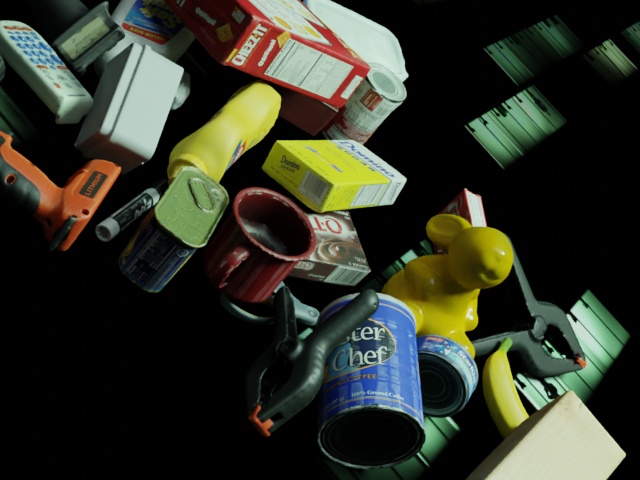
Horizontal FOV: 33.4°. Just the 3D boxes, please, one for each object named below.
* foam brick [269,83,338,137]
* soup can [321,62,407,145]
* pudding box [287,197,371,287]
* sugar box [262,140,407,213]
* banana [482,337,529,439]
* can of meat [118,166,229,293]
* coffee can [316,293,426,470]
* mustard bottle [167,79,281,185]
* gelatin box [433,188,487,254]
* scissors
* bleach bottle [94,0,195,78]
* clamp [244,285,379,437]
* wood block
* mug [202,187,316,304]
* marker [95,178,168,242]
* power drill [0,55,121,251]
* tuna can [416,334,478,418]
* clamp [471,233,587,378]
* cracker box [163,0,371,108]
[{"bbox_3d":[-0.022,-0.178,1.337,0.078,0.051,0.053,30,37,-20],"label":"foam brick"},{"bbox_3d":[0.054,-0.168,1.357,0.068,0.102,0.068,26,40,-24],"label":"soup can"},{"bbox_3d":[-0.008,0.002,1.180,0.113,0.039,0.090,14,44,-37],"label":"pudding box"},{"bbox_3d":[0.021,-0.078,1.246,0.093,0.048,0.175,39,26,22],"label":"sugar box"},{"bbox_3d":[0.232,0.205,1.198,0.069,0.037,0.198,-20,73,-16],"label":"banana"},{"bbox_3d":[-0.141,-0.009,1.020,0.057,0.084,0.102,37,36,-11],"label":"can of meat"},{"bbox_3d":[0.047,0.137,1.043,0.102,0.103,0.140,26,40,-24],"label":"coffee can"},{"bbox_3d":[-0.110,-0.099,1.130,0.058,0.096,0.191,43,35,-4],"label":"mustard bottle"},{"bbox_3d":[0.174,-0.010,1.341,0.030,0.073,0.089,24,41,-27],"label":"gelatin box"},{"bbox_3d":[-0.022,0.063,1.124,0.201,0.016,0.096,13,46,-37],"label":"scissors"},{"bbox_3d":[-0.190,-0.234,1.219,0.102,0.068,0.250,32,39,-14],"label":"bleach bottle"},{"bbox_3d":[-0.029,0.106,1.017,0.171,0.120,0.039,-52,125,-28],"label":"clamp"},{"bbox_3d":[0.205,0.250,1.068,0.091,0.090,0.205,50,45,8],"label":"wood block"},{"bbox_3d":[-0.069,0.013,1.043,0.093,0.082,0.117,42,35,3],"label":"mug"},{"bbox_3d":[-0.182,-0.032,1.059,0.020,0.020,0.121,44,35,-1],"label":"marker"},{"bbox_3d":[-0.282,-0.087,0.986,0.187,0.057,0.184,33,38,-12],"label":"power drill"},{"bbox_3d":[0.121,0.144,1.123,0.086,0.086,0.033,44,37,0],"label":"tuna can"},{"bbox_3d":[0.247,0.114,1.295,0.209,0.036,0.164,42,62,-26],"label":"clamp"},{"bbox_3d":[-0.066,-0.240,1.215,0.213,0.072,0.164,11,31,-51],"label":"cracker box"}]
